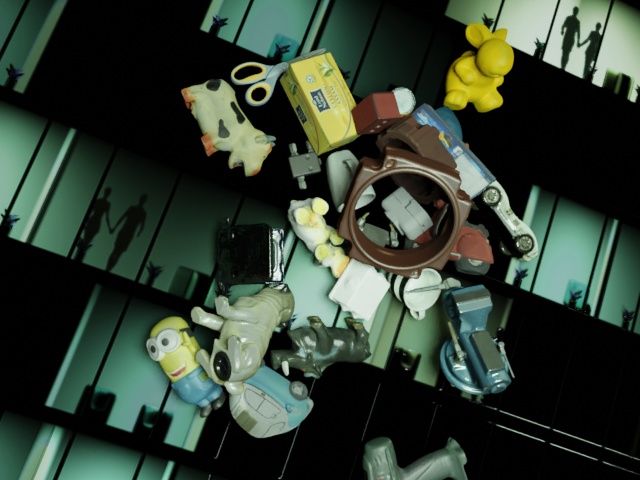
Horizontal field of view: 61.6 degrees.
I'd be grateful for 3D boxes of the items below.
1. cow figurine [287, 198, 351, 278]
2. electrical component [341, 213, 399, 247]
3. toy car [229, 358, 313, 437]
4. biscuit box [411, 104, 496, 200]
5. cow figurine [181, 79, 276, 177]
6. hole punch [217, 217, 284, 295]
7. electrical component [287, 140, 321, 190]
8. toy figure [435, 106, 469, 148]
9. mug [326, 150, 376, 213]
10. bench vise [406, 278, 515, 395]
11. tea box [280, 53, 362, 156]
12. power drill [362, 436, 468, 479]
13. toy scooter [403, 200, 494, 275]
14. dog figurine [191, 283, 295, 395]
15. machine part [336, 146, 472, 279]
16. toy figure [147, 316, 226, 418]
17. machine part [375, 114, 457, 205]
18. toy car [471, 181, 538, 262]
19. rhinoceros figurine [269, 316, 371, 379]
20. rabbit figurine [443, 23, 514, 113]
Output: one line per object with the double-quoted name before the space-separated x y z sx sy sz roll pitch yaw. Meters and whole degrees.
"cow figurine" -0.003 -0.001 1.015 0.068 0.098 0.167 -36 110 -18
"electrical component" 0.101 -0.004 1.049 0.102 0.045 0.078 27 78 -7
"toy car" -0.100 0.283 0.934 0.161 0.109 0.103 37 35 -2
"biscuit box" 0.249 -0.171 1.038 0.059 0.063 0.203 -42 81 24
"cow figurine" -0.165 -0.209 1.006 0.127 0.085 0.195 -25 88 -6
"hole punch" -0.124 0.029 0.992 0.116 0.092 0.142 -3 86 19
"electrical component" -0.029 -0.147 1.052 0.063 0.021 0.094 -13 86 -12
"toy figure" 0.274 -0.196 1.096 0.064 0.058 0.154 -20 85 -35
"mug" 0.051 -0.120 1.027 0.081 0.109 0.107 -20 75 -7
"bench vise" 0.262 0.193 0.985 0.129 0.240 0.224 -21 56 -15
"tea box" 0.007 -0.262 1.039 0.098 0.068 0.169 -28 91 -28
"power drill" 0.181 0.471 1.001 0.207 0.086 0.232 -15 84 -4
"toy scooter" 0.262 -0.009 1.068 0.184 0.075 0.135 13 80 -4
"dog figurine" -0.106 0.165 0.929 0.190 0.121 0.172 0 81 -46
"machine part" 0.142 -0.045 0.928 0.201 0.087 0.200 18 112 -3
"toy figure" -0.234 0.220 0.944 0.082 0.089 0.180 -35 99 -8
"machine part" 0.184 -0.150 1.020 0.056 0.179 0.179 -37 92 -16
"toy car" 0.370 -0.042 1.089 0.056 0.073 0.201 -36 91 -13
"rhinoceros figurine" 0.000 0.199 0.999 0.190 0.073 0.112 -4 95 -13
"rabbit figurine" 0.333 -0.346 1.068 0.122 0.173 0.162 11 86 -5
